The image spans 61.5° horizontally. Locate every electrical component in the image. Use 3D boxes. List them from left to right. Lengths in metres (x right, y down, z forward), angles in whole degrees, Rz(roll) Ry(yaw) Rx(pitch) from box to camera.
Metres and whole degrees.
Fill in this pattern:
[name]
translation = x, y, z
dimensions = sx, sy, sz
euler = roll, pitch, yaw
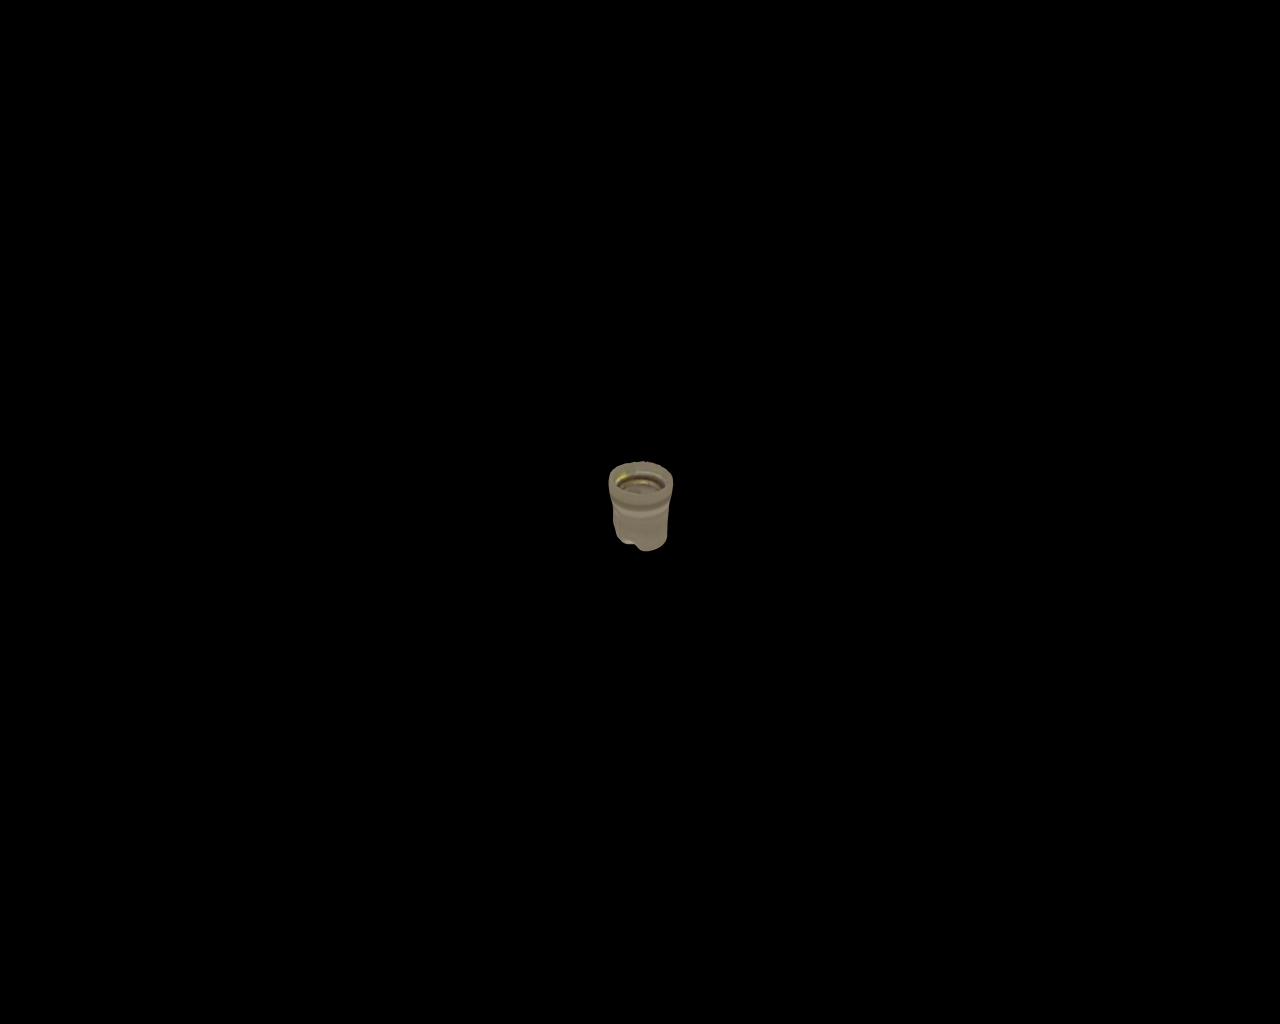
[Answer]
[electrical component]
translation = 0.001, -0.003, 0.650
dimensions = 0.040, 0.046, 0.040
euler = 0, 34, 0
